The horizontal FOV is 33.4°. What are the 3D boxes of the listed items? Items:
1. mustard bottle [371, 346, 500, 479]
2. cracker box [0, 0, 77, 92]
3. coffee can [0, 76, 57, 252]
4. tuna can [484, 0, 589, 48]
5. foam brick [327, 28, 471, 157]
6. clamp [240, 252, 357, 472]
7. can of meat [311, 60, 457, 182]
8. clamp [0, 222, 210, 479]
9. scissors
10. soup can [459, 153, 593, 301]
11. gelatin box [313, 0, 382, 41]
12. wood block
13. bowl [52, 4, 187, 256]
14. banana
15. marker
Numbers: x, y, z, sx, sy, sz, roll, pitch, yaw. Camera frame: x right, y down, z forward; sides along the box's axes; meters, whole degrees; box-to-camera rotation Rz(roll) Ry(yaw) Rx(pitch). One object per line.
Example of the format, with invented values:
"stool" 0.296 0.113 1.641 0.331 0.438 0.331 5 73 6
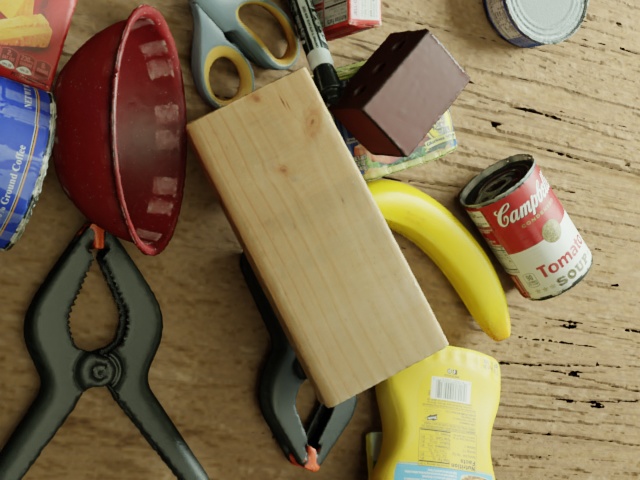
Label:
"mustard bottle" 0.086 0.177 0.805 0.096 0.058 0.191 11 67 -16
"cracker box" -0.223 -0.212 0.666 0.164 0.072 0.213 17 84 -26
"coffee can" -0.238 -0.060 0.618 0.140 0.103 0.103 17 85 -28
"tuna can" 0.178 -0.203 0.879 0.086 0.034 0.086 -1 92 -26
"foam brick" 0.056 -0.103 0.750 0.051 0.053 0.078 45 77 -23
"clamp" -0.015 0.083 0.797 0.120 0.039 0.171 14 79 -19
"can of meat" 0.050 -0.096 0.811 0.102 0.058 0.084 -19 103 -23
"clamp" -0.163 0.094 0.726 0.164 0.036 0.210 -8 94 -25
"scissors" -0.093 -0.158 0.731 0.201 0.016 0.096 27 89 -42
"soup can" 0.168 -0.009 0.864 0.068 0.069 0.102 -42 109 -19
"gelatin box" 0.016 -0.195 0.780 0.030 0.073 0.089 -4 93 -26
"wood block" -0.005 0.001 0.730 0.090 0.091 0.206 -27 87 -6
"bowl" -0.132 -0.070 0.692 0.055 0.162 0.162 0 92 7
"banana" 0.088 0.007 0.842 0.197 0.037 0.069 34 74 -25
"marker" -0.006 -0.146 0.765 0.020 0.020 0.121 0 56 -26
